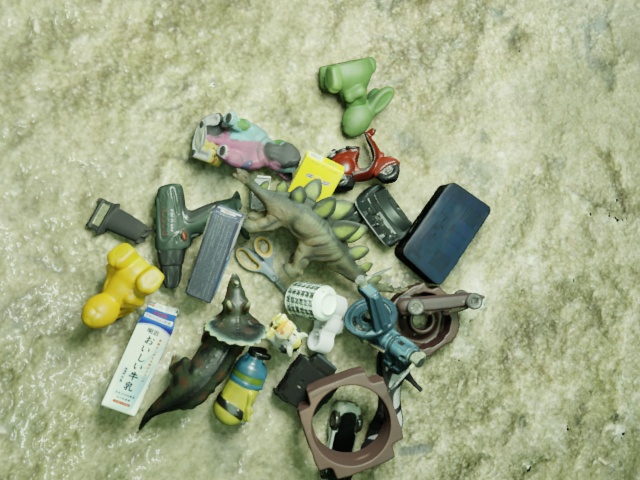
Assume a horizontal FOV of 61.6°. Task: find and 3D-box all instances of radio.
[{"bbox_3d":[0.291,-0.018,1.289,0.131,0.073,0.229,37,82,-7],"label":"radio"}]

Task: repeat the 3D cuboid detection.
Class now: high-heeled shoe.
[{"bbox_3d":[0.133,0.378,1.256,0.145,0.086,0.249,41,79,-3],"label":"high-heeled shoe"}]

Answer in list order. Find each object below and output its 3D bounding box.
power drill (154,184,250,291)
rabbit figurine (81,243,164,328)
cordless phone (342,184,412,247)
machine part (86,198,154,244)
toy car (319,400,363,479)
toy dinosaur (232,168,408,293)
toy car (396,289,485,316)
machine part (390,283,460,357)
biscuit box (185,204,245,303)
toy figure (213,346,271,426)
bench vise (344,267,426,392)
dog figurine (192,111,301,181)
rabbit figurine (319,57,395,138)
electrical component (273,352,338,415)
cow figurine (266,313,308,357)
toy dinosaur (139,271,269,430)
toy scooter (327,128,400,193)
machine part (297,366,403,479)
[{"bbox_3d":[-0.262,-0.018,1.191,0.207,0.086,0.232,-11,92,-3],"label":"power drill"},{"bbox_3d":[-0.426,0.110,1.115,0.122,0.162,0.173,41,61,-9],"label":"rabbit figurine"},{"bbox_3d":[0.110,-0.030,1.262,0.184,0.089,0.146,-37,97,3],"label":"cordless phone"},{"bbox_3d":[-0.434,-0.035,1.168,0.139,0.039,0.084,22,78,5],"label":"machine part"},{"bbox_3d":[0.048,0.475,1.251,0.073,0.056,0.201,12,89,-16],"label":"toy car"},{"bbox_3d":[-0.002,-0.004,1.175,0.198,0.105,0.471,-38,114,20],"label":"toy dinosaur"},{"bbox_3d":[0.273,0.145,1.219,0.202,0.089,0.053,-3,88,-9],"label":"toy car"},{"bbox_3d":[0.240,0.189,1.286,0.179,0.056,0.179,0,89,-9],"label":"machine part"},{"bbox_3d":[-0.220,0.030,1.116,0.063,0.059,0.202,23,111,-2],"label":"biscuit box"},{"bbox_3d":[-0.173,0.324,1.199,0.089,0.082,0.180,20,91,1],"label":"toy figure"},{"bbox_3d":[0.129,0.178,1.162,0.129,0.224,0.240,-28,126,-12],"label":"bench vise"},{"bbox_3d":[-0.150,-0.198,1.200,0.219,0.192,0.108,15,82,-44],"label":"dog figurine"},{"bbox_3d":[0.083,-0.328,1.249,0.159,0.121,0.170,-17,111,-17],"label":"rabbit figurine"},{"bbox_3d":[-0.025,0.327,1.236,0.115,0.058,0.134,38,84,-10],"label":"electrical component"},{"bbox_3d":[-0.072,0.215,1.172,0.068,0.167,0.098,-45,96,-13],"label":"cow figurine"},{"bbox_3d":[-0.246,0.268,1.129,0.131,0.192,0.405,36,82,-6],"label":"toy dinosaur"},{"bbox_3d":[0.089,-0.186,1.240,0.184,0.075,0.135,-10,79,12],"label":"toy scooter"},{"bbox_3d":[0.064,0.392,1.171,0.201,0.087,0.201,-20,89,-3],"label":"machine part"}]
